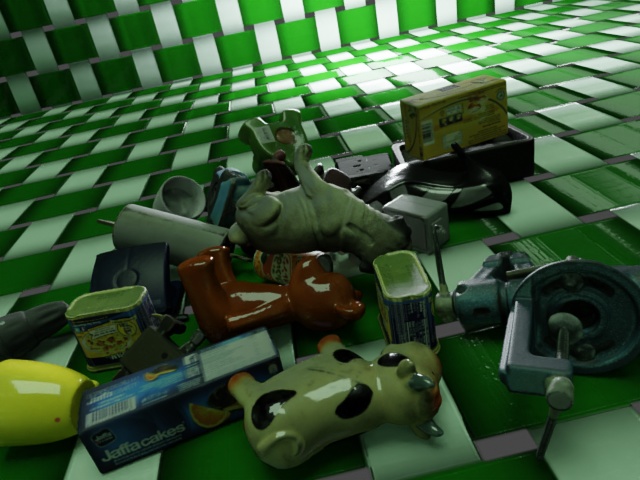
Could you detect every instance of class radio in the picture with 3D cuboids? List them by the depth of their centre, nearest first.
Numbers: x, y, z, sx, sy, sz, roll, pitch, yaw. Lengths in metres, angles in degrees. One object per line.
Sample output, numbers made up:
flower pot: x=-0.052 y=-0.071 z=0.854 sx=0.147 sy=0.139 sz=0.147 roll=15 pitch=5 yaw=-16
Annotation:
radio: x=0.249 y=-0.145 z=0.962 sx=0.230 sy=0.073 sz=0.131 roll=-11 pitch=28 yaw=0

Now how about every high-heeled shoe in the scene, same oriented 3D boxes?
high-heeled shoe: x=0.175 y=-0.056 z=0.866 sx=0.249 sy=0.145 sz=0.086 roll=-29 pitch=19 yaw=32

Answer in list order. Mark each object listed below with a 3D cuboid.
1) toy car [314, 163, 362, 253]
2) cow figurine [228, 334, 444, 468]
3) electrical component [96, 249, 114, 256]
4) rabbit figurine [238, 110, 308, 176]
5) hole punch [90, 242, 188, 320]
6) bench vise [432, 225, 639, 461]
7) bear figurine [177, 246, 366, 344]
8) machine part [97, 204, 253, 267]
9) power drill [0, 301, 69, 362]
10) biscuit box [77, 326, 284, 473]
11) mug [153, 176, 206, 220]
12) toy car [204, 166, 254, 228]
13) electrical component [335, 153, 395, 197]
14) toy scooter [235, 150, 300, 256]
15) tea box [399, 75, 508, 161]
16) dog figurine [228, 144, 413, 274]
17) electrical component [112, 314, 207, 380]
toy car: x=0.000 y=-0.045 z=0.849 sx=0.089 sy=0.053 sz=0.202 roll=31 pitch=46 yaw=-6
cow figurine: x=0.026 y=0.145 z=0.495 sx=0.195 sy=0.085 sz=0.127 roll=-18 pitch=22 yaw=-17
electrical component: x=-0.297 y=0.023 z=0.886 sx=0.075 sy=0.047 sz=0.119 roll=12 pitch=35 yaw=36
rabbit figurine: x=-0.071 y=-0.137 z=1.013 sx=0.121 sy=0.170 sz=0.159 roll=-27 pitch=72 yaw=-23
hole punch: x=-0.256 y=0.069 z=0.745 sx=0.142 sy=0.092 sz=0.116 roll=-8 pitch=31 yaw=-1
bench vise: x=0.205 y=0.077 z=0.513 sx=0.224 sy=0.128 sz=0.240 roll=4 pitch=24 yaw=23
bear figurine: x=-0.051 y=0.058 z=0.643 sx=0.196 sy=0.131 sz=0.120 roll=-15 pitch=7 yaw=7
machine part: x=-0.220 y=0.001 z=0.816 sx=0.243 sy=0.079 sz=0.079 roll=13 pitch=32 yaw=6
power drill: x=-0.413 y=0.146 z=0.631 sx=0.232 sy=0.085 sz=0.207 roll=-25 pitch=19 yaw=-16
biscuit box: x=-0.136 y=0.160 z=0.550 sx=0.203 sy=0.062 sz=0.059 roll=-19 pitch=29 yaw=-12
mug: x=-0.258 y=-0.044 z=0.959 sx=0.081 sy=0.109 sz=0.107 roll=-1 pitch=-18 yaw=-34
toy car: x=-0.145 y=-0.067 z=0.952 sx=0.103 sy=0.109 sz=0.162 roll=18 pitch=9 yaw=-20
electrical component: x=0.074 y=-0.111 z=0.986 sx=0.134 sy=0.058 sz=0.115 roll=-10 pitch=25 yaw=2
toy scooter: x=-0.079 y=-0.066 z=0.877 sx=0.075 sy=0.135 sz=0.184 roll=11 pitch=36 yaw=35
tea box: x=0.228 y=-0.208 z=0.909 sx=0.170 sy=0.098 sz=0.068 roll=-18 pitch=28 yaw=-14
dog figurine: x=-0.001 y=-0.005 z=0.676 sx=0.172 sy=0.121 sz=0.191 roll=-44 pitch=63 yaw=-3
electrical component: x=-0.186 y=0.130 z=0.614 sx=0.078 sy=0.045 sz=0.102 roll=32 pitch=82 yaw=6
